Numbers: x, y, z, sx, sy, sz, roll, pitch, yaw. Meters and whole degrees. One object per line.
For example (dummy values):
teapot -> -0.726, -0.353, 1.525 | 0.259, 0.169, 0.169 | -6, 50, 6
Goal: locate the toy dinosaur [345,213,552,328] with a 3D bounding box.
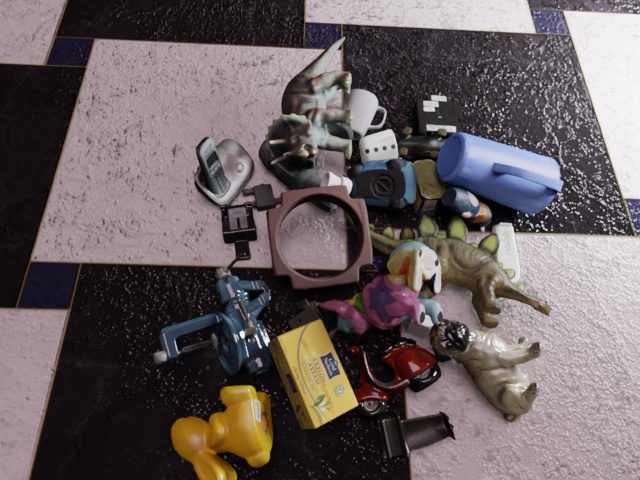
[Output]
toy dinosaur -> 0.246, 0.045, 1.110 | 0.472, 0.105, 0.198 | 21, 55, 12

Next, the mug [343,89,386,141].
mug -> 0.100, -0.293, 1.299 | 0.110, 0.080, 0.107 | 18, 72, -1

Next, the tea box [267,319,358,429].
tea box -> -0.015, 0.240, 0.967 | 0.098, 0.068, 0.169 | -20, 79, -29

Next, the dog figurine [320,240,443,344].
dog figurine -> 0.109, 0.100, 1.009 | 0.219, 0.108, 0.191 | -5, 86, 35

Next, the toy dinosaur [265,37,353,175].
toy dinosaur -> -0.024, -0.296, 1.189 | 0.192, 0.131, 0.405 | 0, 57, -1

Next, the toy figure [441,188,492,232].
toy figure -> 0.325, -0.065, 1.158 | 0.154, 0.058, 0.064 | 22, 74, -35

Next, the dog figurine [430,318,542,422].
dog figurine -> 0.291, 0.240, 0.993 | 0.191, 0.121, 0.172 | 7, 77, 3

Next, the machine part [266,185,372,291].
machine part -> -0.002, -0.003, 1.088 | 0.201, 0.087, 0.201 | -7, 85, -3

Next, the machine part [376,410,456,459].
machine part -> 0.173, 0.344, 0.968 | 0.139, 0.039, 0.084 | -7, 69, -8

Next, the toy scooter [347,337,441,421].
toy scooter -> 0.127, 0.239, 1.009 | 0.184, 0.075, 0.135 | -26, 65, -12

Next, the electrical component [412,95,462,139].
electrical component -> 0.287, -0.294, 1.318 | 0.115, 0.058, 0.134 | 6, 61, -2

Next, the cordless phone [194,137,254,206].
cordless phone -> -0.215, -0.176, 1.150 | 0.089, 0.184, 0.146 | 25, 63, 15

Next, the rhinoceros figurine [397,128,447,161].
rhinoceros figurine -> 0.267, -0.204, 1.244 | 0.190, 0.112, 0.073 | 9, 77, 14

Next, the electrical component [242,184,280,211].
electrical component -> -0.126, -0.098, 1.204 | 0.094, 0.021, 0.063 | -8, 62, -8

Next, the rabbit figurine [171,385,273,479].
rabbit figurine -> -0.171, 0.342, 0.927 | 0.173, 0.121, 0.162 | -11, 71, 6

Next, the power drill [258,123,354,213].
power drill -> -0.009, -0.187, 1.236 | 0.232, 0.086, 0.207 | 33, 71, 13

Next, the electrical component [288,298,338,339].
electrical component -> -0.014, 0.166, 1.057 | 0.078, 0.045, 0.102 | -42, 66, 8

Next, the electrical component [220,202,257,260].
electrical component -> -0.173, -0.019, 1.145 | 0.075, 0.047, 0.119 | -5, 60, -5

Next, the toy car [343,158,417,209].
toy car -> 0.137, -0.125, 1.191 | 0.162, 0.103, 0.109 | -2, 99, 17

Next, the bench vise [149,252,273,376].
bench vise -> -0.194, 0.159, 0.993 | 0.240, 0.129, 0.223 | -14, 81, -31
